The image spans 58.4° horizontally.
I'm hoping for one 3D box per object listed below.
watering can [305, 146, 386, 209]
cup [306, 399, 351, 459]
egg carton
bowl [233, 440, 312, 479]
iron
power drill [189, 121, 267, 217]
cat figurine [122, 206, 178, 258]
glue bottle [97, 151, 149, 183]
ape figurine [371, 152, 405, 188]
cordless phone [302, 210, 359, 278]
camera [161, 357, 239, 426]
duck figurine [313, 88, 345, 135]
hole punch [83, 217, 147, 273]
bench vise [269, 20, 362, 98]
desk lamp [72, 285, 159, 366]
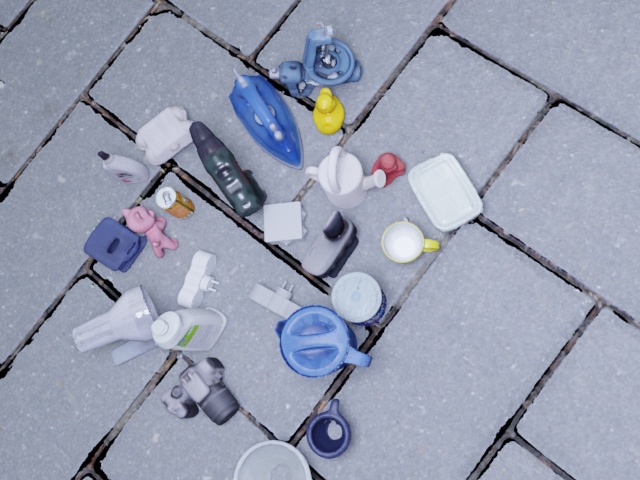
[{"bbox_3d":[0.054,-0.142,1.250,0.172,0.194,0.101,-13,76,8],"label":"watering can"},{"bbox_3d":[0.027,0.388,1.195,0.091,0.095,0.118,9,80,13],"label":"cup"},{"bbox_3d":[-0.378,-0.258,1.420,0.150,0.069,0.107,-39,74,1],"label":"egg carton"},{"bbox_3d":[-0.092,0.504,1.203,0.167,0.075,0.167,-2,78,10],"label":"bowl"},{"bbox_3d":[-0.124,-0.287,1.341,0.118,0.141,0.258,-35,74,2],"label":"iron"},{"bbox_3d":[-0.198,-0.143,1.290,0.075,0.208,0.229,-35,74,2],"label":"power drill"},{"bbox_3d":[-0.407,-0.028,1.352,0.067,0.118,0.127,-35,74,2],"label":"cat figurine"},{"bbox_3d":[-0.480,-0.178,1.368,0.078,0.173,0.037,-9,77,9],"label":"glue bottle"},{"bbox_3d":[0.153,-0.167,1.290,0.077,0.092,0.076,2,79,11],"label":"ape figurine"},{"bbox_3d":[0.011,0.004,1.232,0.094,0.185,0.148,28,85,15],"label":"cordless phone"},{"bbox_3d":[-0.255,0.348,1.253,0.143,0.101,0.136,-44,74,-1],"label":"camera"},{"bbox_3d":[0.016,-0.307,1.348,0.077,0.086,0.104,-2,78,10],"label":"duck figurine"},{"bbox_3d":[-0.489,0.011,1.373,0.101,0.091,0.109,32,86,15],"label":"hole punch"},{"bbox_3d":[-0.016,-0.400,1.304,0.207,0.220,0.121,-25,75,5],"label":"bench vise"},{"bbox_3d":[-0.425,0.195,1.258,0.203,0.214,0.118,-28,74,4],"label":"desk lamp"}]
